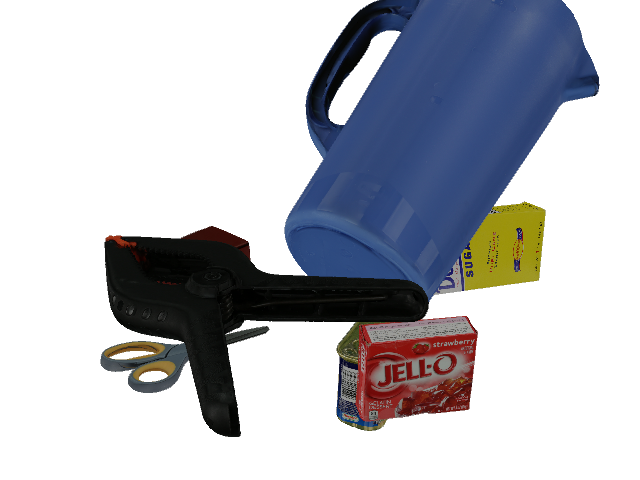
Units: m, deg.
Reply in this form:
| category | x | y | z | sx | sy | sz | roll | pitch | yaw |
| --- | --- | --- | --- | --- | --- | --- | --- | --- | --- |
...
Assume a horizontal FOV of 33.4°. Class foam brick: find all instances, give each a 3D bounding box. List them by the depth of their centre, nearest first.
| category | x | y | z | sx | sy | sz | roll | pitch | yaw |
| --- | --- | --- | --- | --- | --- | --- | --- | --- | --- |
| foam brick | -0.105 | 0.029 | 0.914 | 0.078 | 0.051 | 0.053 | -24 | 33 | -35 |

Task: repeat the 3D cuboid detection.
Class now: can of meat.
| category | x | y | z | sx | sy | sz | roll | pitch | yaw |
| --- | --- | --- | --- | --- | --- | --- | --- | --- | --- |
| can of meat | 0.054 | 0.133 | 1.095 | 0.057 | 0.084 | 0.102 | 13 | 28 | 19 |

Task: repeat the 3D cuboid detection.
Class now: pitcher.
| category | x | y | z | sx | sy | sz | roll | pitch | yaw |
| --- | --- | --- | --- | --- | --- | --- | --- | --- | --- |
| pitcher | 0.069 | -0.073 | 0.748 | 0.145 | 0.242 | 0.149 | 45 | -28 | -22 |

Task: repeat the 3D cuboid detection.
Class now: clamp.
| category | x | y | z | sx | sy | sz | roll | pitch | yaw |
| --- | --- | --- | --- | --- | --- | --- | --- | --- | --- |
| clamp | -0.052 | 0.035 | 0.641 | 0.164 | 0.036 | 0.210 | -22 | 32 | -35 |

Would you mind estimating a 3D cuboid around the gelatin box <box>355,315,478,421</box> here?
| category | x | y | z | sx | sy | sz | roll | pitch | yaw |
| --- | --- | --- | --- | --- | --- | --- | --- | --- | --- |
| gelatin box | 0.073 | 0.099 | 0.823 | 0.089 | 0.073 | 0.030 | -4 | 29 | -11 |

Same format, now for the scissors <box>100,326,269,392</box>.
| category | x | y | z | sx | sy | sz | roll | pitch | yaw |
| --- | --- | --- | --- | --- | --- | --- | --- | --- | --- |
| scissors | -0.135 | 0.128 | 1.160 | 0.201 | 0.016 | 0.096 | -4 | 28 | -22 |

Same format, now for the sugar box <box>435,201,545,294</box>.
| category | x | y | z | sx | sy | sz | roll | pitch | yaw |
| --- | --- | --- | --- | --- | --- | --- | --- | --- | --- |
| sugar box | 0.181 | 0.009 | 1.258 | 0.175 | 0.093 | 0.048 | -8 | 18 | -29 |
